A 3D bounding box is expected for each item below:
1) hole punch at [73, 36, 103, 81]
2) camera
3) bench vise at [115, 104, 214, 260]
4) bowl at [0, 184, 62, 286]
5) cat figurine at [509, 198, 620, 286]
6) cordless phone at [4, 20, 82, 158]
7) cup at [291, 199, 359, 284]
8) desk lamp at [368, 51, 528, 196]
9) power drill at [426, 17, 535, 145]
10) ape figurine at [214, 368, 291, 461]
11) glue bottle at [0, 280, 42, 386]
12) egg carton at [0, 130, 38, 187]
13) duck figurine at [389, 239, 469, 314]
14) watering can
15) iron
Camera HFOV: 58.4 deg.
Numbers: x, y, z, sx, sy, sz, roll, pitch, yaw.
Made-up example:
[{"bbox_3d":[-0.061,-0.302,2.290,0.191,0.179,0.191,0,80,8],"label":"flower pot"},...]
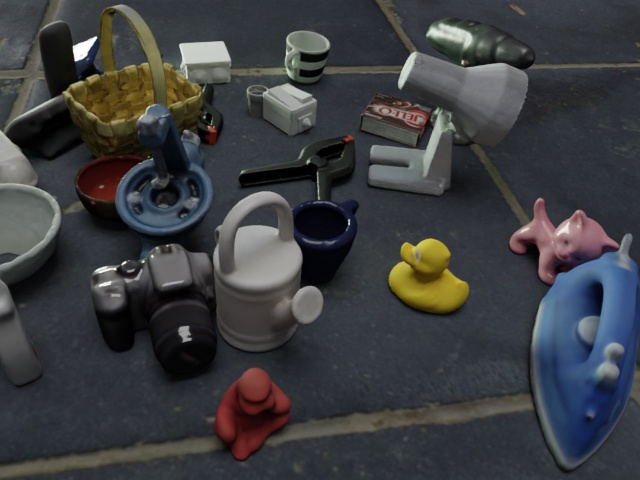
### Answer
[{"bbox_3d":[-0.444,-0.315,1.042,0.101,0.091,0.108,-1,43,-7],"label":"hole punch"},{"bbox_3d":[-0.177,0.079,0.645,0.143,0.101,0.136,-12,46,-18],"label":"camera"},{"bbox_3d":[-0.204,-0.095,0.740,0.121,0.220,0.207,-7,44,-13],"label":"bench vise"},{"bbox_3d":[-0.404,0.007,0.716,0.167,0.075,0.167,3,43,-3],"label":"bowl"},{"bbox_3d":[0.332,-0.005,0.780,0.067,0.118,0.127,-17,48,-22],"label":"cat figurine"},{"bbox_3d":[-0.430,-0.238,0.893,0.094,0.185,0.148,21,45,16],"label":"cordless phone"},{"bbox_3d":[0.007,0.003,0.752,0.091,0.095,0.118,32,49,25],"label":"cup"},{"bbox_3d":[0.187,-0.177,0.877,0.203,0.214,0.118,7,43,1],"label":"desk lamp"},{"bbox_3d":[0.262,-0.278,0.997,0.076,0.208,0.229,-18,48,-24],"label":"power drill"},{"bbox_3d":[-0.067,0.164,0.573,0.078,0.092,0.076,-1,43,-8],"label":"ape figurine"},{"bbox_3d":[-0.329,0.072,0.582,0.037,0.173,0.078,-26,52,-30],"label":"glue bottle"},{"bbox_3d":[-0.479,-0.100,0.825,0.107,0.069,0.150,-32,55,-33],"label":"egg carton"},{"bbox_3d":[0.144,0.040,0.734,0.104,0.086,0.078,24,46,18],"label":"duck figurine"},{"bbox_3d":[-0.063,0.032,0.639,0.172,0.194,0.101,23,46,18],"label":"watering can"},{"bbox_3d":[0.310,0.112,0.634,0.118,0.141,0.259,19,44,13],"label":"iron"}]
